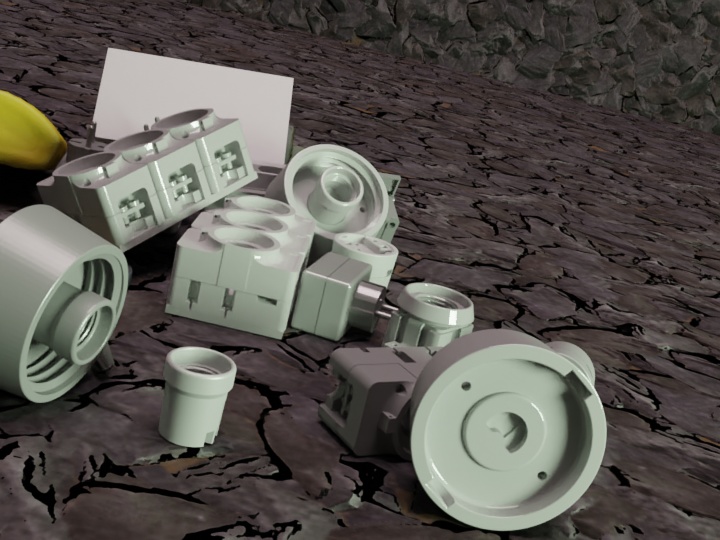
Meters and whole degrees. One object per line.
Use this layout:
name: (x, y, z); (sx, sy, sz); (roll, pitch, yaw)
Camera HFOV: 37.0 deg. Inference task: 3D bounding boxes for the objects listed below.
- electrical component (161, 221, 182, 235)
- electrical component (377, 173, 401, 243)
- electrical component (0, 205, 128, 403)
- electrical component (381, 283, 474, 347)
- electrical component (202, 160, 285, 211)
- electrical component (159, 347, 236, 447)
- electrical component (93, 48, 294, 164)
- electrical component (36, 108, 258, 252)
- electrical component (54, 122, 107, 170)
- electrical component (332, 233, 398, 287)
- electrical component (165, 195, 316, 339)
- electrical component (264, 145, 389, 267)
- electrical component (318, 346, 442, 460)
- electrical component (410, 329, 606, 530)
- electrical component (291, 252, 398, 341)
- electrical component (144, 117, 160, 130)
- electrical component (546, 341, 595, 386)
electrical component: (-0.184, -0.055, 0.953); (0.046, 0.040, 0.040); (11, 17, 6)
electrical component: (0.009, -0.054, 1.047); (0.042, 0.081, 0.063); (7, 41, -18)
electrical component: (-0.176, 0.024, 0.614); (0.060, 0.108, 0.108); (25, 20, 13)
electrical component: (0.051, 0.045, 0.790); (0.058, 0.057, 0.078); (25, 21, 32)
electrical component: (-0.085, -0.066, 1.020); (0.121, 0.063, 0.078); (6, 19, -22)
electrical component: (-0.095, 0.073, 0.615); (0.040, 0.046, 0.040); (12, 18, -4)
electrical component: (-0.167, -0.148, 1.081); (0.186, 0.060, 0.105); (8, 63, -8)
electrical component: (-0.172, -0.076, 0.872); (0.089, 0.061, 0.150); (7, 30, 42)
electrical component: (-0.246, -0.095, 0.966); (0.047, 0.076, 0.065); (11, 18, -9)
electrical component: (0.000, 0.000, 0.906); (0.055, 0.047, 0.055); (12, 18, -4)
electrical component: (-0.089, -0.010, 0.846); (0.089, 0.061, 0.150); (13, 18, -1)
electrical component: (-0.026, -0.061, 0.958); (0.108, 0.060, 0.108); (10, 61, -19)
electrical component: (0.029, 0.082, 0.670); (0.089, 0.050, 0.056); (2, 21, -33)
electrical component: (0.079, 0.085, 0.613); (0.108, 0.108, 0.060); (12, 12, -6)
electrical component: (-0.003, 0.025, 0.827); (0.077, 0.047, 0.066); (17, 18, 11)
electrical component: (-0.186, -0.103, 1.000); (0.047, 0.076, 0.066); (-6, -13, -47)
electrical component: (0.138, 0.079, 0.756); (0.055, 0.055, 0.047); (18, 14, 14)
